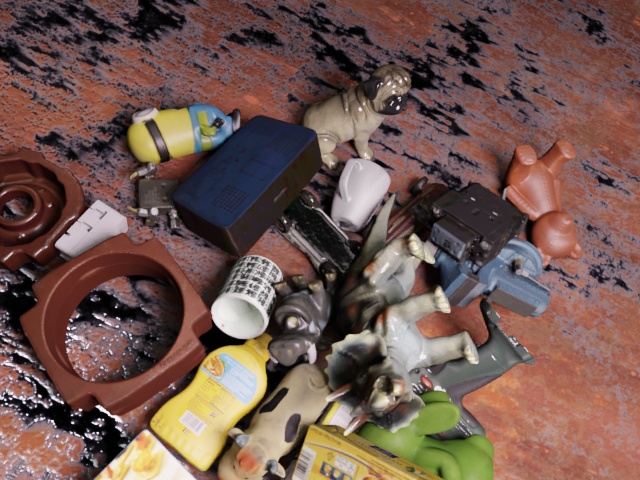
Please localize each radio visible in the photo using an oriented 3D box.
[{"bbox_3d":[-0.110,-0.093,0.837,0.131,0.073,0.229,23,57,26],"label":"radio"}]

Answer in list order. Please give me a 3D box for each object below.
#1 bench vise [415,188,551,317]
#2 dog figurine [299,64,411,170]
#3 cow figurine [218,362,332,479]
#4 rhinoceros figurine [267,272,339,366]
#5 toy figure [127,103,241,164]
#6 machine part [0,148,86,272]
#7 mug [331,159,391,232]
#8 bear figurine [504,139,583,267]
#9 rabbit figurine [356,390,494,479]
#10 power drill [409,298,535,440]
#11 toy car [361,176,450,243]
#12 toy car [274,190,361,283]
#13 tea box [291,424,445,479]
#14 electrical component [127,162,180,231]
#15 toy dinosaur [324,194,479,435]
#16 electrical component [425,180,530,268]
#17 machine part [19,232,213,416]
[{"bbox_3d":[0.270,0.023,0.889,0.224,0.128,0.241,18,42,4],"label":"bench vise"},{"bbox_3d":[0.046,-0.219,0.893,0.172,0.190,0.121,-14,70,-19],"label":"dog figurine"},{"bbox_3d":[-0.053,0.240,0.692,0.085,0.127,0.195,39,60,11],"label":"cow figurine"},{"bbox_3d":[-0.022,0.108,0.748,0.073,0.190,0.112,-3,102,17],"label":"rhinoceros figurine"},{"bbox_3d":[-0.217,-0.172,0.865,0.180,0.082,0.089,-8,67,-20],"label":"toy figure"},{"bbox_3d":[-0.429,-0.043,0.763,0.179,0.056,0.179,5,65,-11],"label":"machine part"},{"bbox_3d":[0.059,-0.074,0.880,0.081,0.109,0.107,15,69,23],"label":"mug"},{"bbox_3d":[0.405,-0.061,0.953,0.120,0.131,0.196,-8,62,-11],"label":"bear figurine"},{"bbox_3d":[0.132,0.274,0.688,0.170,0.121,0.159,29,88,-1],"label":"rabbit figurine"},{"bbox_3d":[0.182,0.177,0.771,0.207,0.086,0.232,-41,85,2],"label":"power drill"},{"bbox_3d":[0.155,-0.034,0.916,0.202,0.053,0.089,-38,83,-27],"label":"toy car"},{"bbox_3d":[-0.002,-0.003,0.858,0.073,0.056,0.202,-40,79,-20],"label":"toy car"},{"bbox_3d":[0.053,0.290,0.618,0.170,0.068,0.098,16,83,37],"label":"tea box"},{"bbox_3d":[-0.253,-0.067,0.825,0.078,0.045,0.102,2,66,-12],"label":"electrical component"},{"bbox_3d":[0.081,0.094,0.735,0.192,0.131,0.405,-27,32,11],"label":"toy dinosaur"},{"bbox_3d":[0.229,-0.023,0.809,0.134,0.058,0.115,-32,54,-33],"label":"electrical component"},{"bbox_3d":[-0.260,0.109,0.707,0.201,0.087,0.201,-34,72,-20],"label":"machine part"}]
